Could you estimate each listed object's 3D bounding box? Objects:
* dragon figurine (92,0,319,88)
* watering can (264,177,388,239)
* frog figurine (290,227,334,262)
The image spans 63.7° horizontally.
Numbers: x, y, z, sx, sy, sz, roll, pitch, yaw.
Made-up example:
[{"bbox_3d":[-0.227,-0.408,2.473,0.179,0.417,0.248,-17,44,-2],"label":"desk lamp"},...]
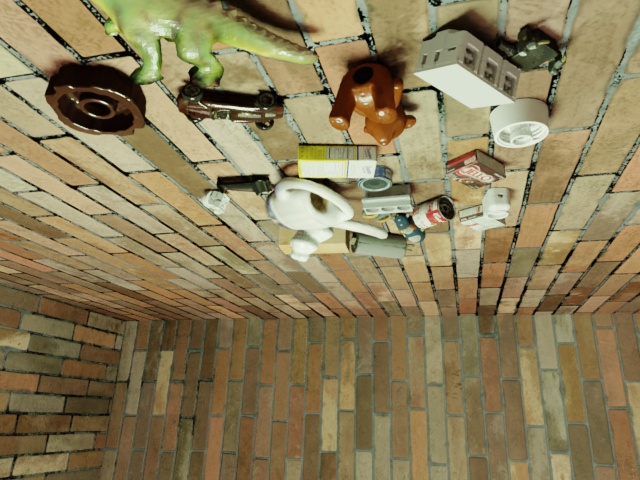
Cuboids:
[{"bbox_3d":[-0.190,-0.332,0.687,0.411,0.124,0.238,-4,153,-11],"label":"dragon figurine"},{"bbox_3d":[0.004,-0.068,1.347,0.223,0.106,0.344,-6,152,45],"label":"watering can"},{"bbox_3d":[-0.021,-0.013,1.480,0.136,0.162,0.121,-12,156,33],"label":"frog figurine"}]
